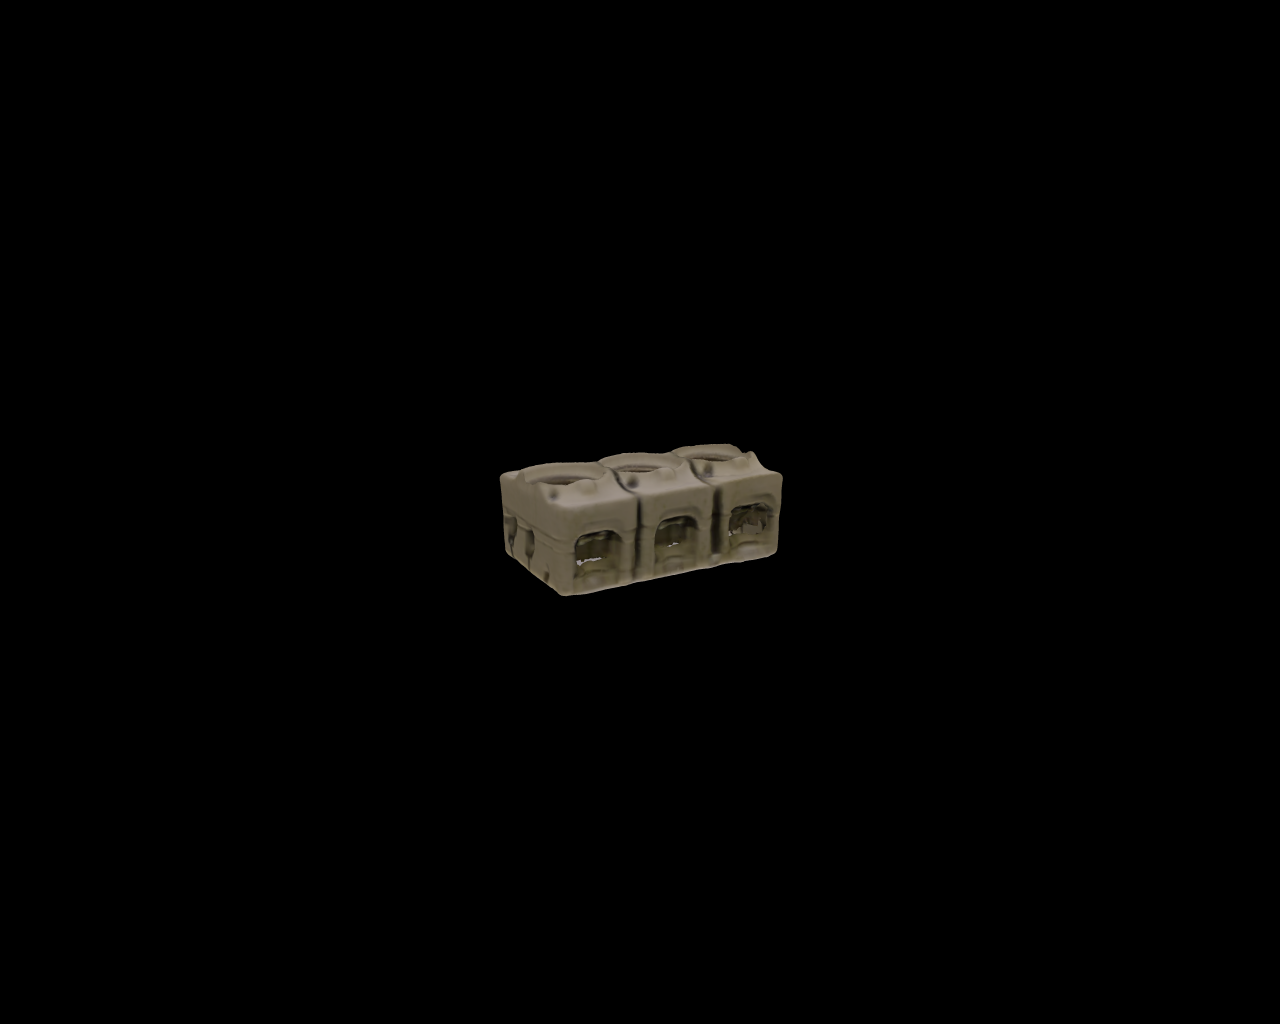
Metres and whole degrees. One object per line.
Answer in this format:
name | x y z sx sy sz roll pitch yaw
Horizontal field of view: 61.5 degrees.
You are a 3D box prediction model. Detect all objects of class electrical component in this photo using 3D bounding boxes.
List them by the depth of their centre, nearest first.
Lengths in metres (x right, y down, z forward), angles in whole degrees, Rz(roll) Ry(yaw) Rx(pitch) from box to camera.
electrical component | 0.001 -0.003 0.650 0.150 0.061 0.089 -9 19 -29
